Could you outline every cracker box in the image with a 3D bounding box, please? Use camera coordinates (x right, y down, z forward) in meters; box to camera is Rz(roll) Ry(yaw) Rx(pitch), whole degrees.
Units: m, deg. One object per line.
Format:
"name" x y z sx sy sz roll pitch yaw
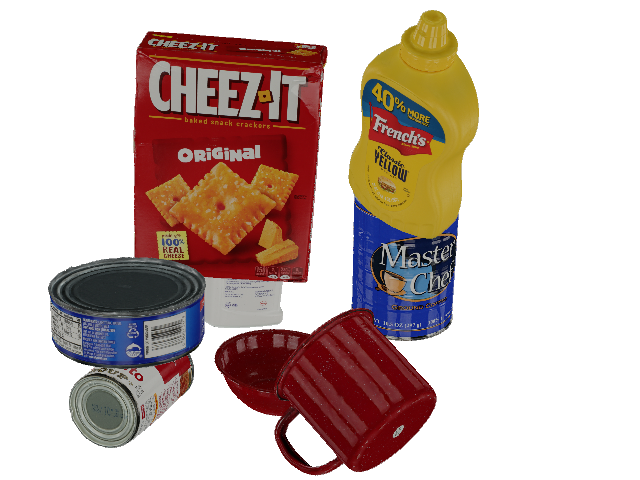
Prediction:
"cracker box" -0.084 -0.071 0.967 0.164 0.214 0.072 4 24 -1

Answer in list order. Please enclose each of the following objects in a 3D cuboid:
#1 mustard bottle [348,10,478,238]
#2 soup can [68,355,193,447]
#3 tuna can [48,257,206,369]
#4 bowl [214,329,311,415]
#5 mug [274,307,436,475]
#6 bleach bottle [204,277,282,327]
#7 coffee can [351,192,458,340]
"mustard bottle" 0.073 -0.093 0.814 0.096 0.192 0.058 37 55 25
"soup can" -0.162 0.127 0.919 0.069 0.068 0.102 0 16 21
"tuna can" -0.106 0.039 0.593 0.086 0.034 0.086 2 19 -1
"bowl" -0.051 0.170 1.323 0.162 0.055 0.162 3 23 -2
"mug" 0.019 0.117 0.758 0.082 0.117 0.093 46 -1 25
"bleach bottle" -0.077 -0.029 1.194 0.102 0.251 0.068 -1 19 -32
"coffee can" 0.082 0.012 1.043 0.103 0.140 0.103 0 26 0
